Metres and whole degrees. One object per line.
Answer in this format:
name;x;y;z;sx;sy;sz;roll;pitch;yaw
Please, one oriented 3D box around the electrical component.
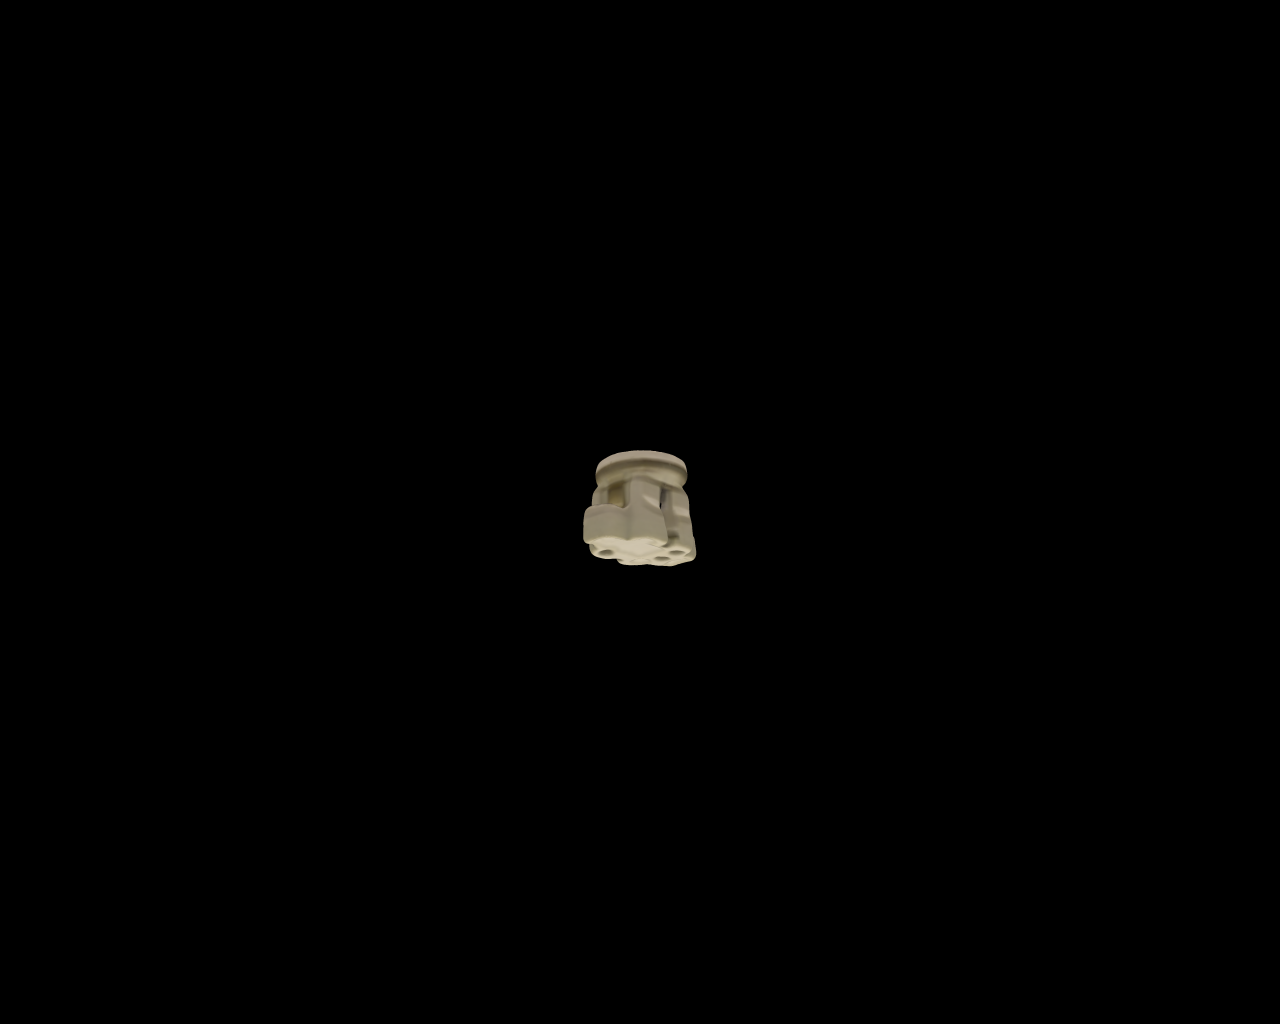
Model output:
electrical component;0.001;-0.003;0.650;0.058;0.057;0.078;-18;-26;41
